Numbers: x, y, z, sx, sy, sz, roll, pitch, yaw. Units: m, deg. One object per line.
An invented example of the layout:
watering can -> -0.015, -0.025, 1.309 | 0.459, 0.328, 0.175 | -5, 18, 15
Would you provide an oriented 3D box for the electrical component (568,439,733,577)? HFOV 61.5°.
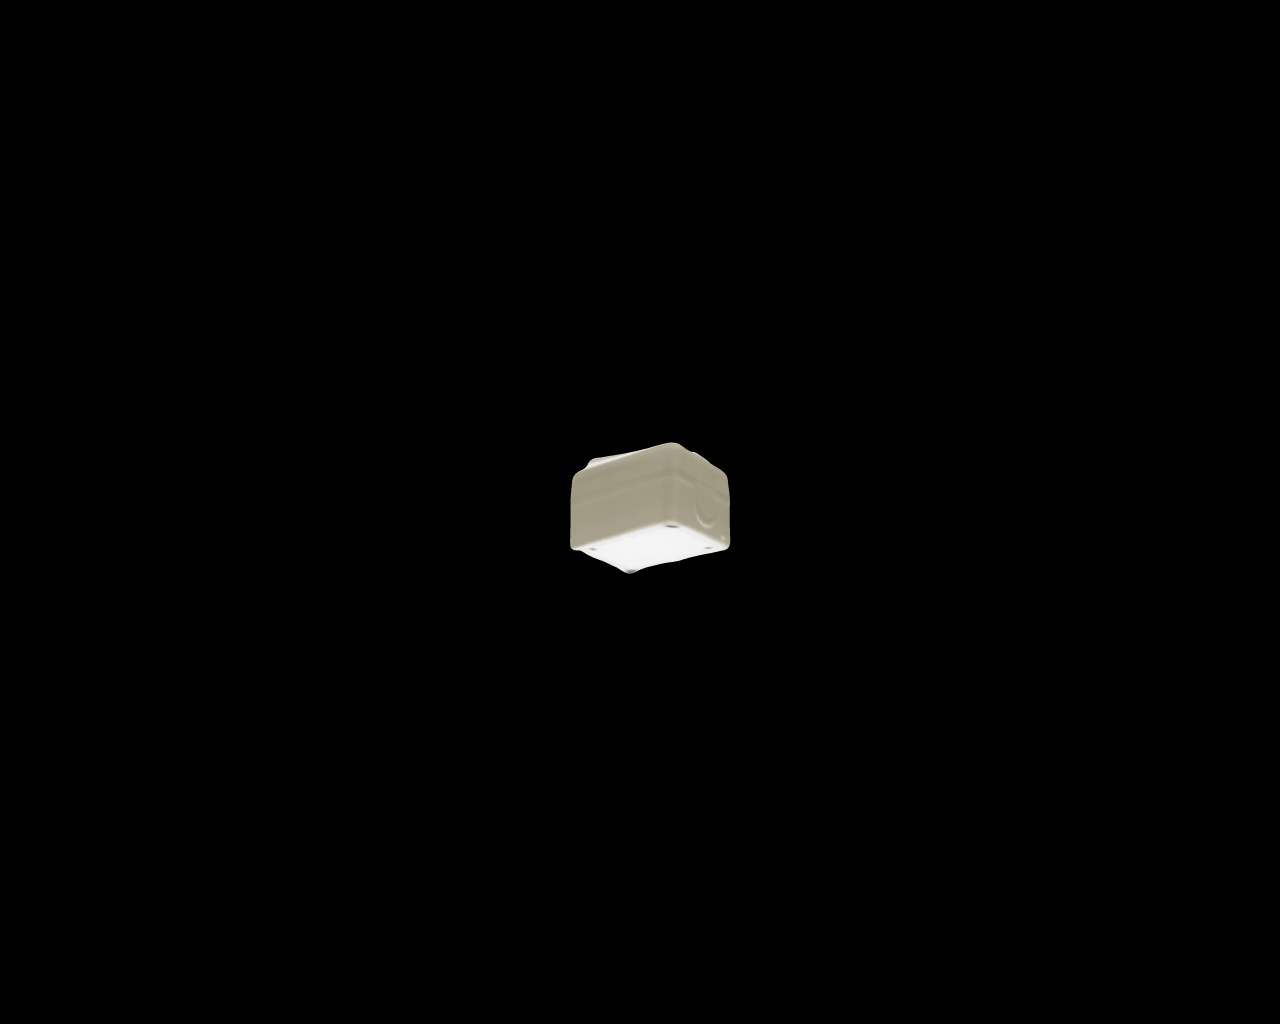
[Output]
electrical component -> 0.001, -0.003, 0.650 | 0.096, 0.061, 0.061 | -16, -27, 34
